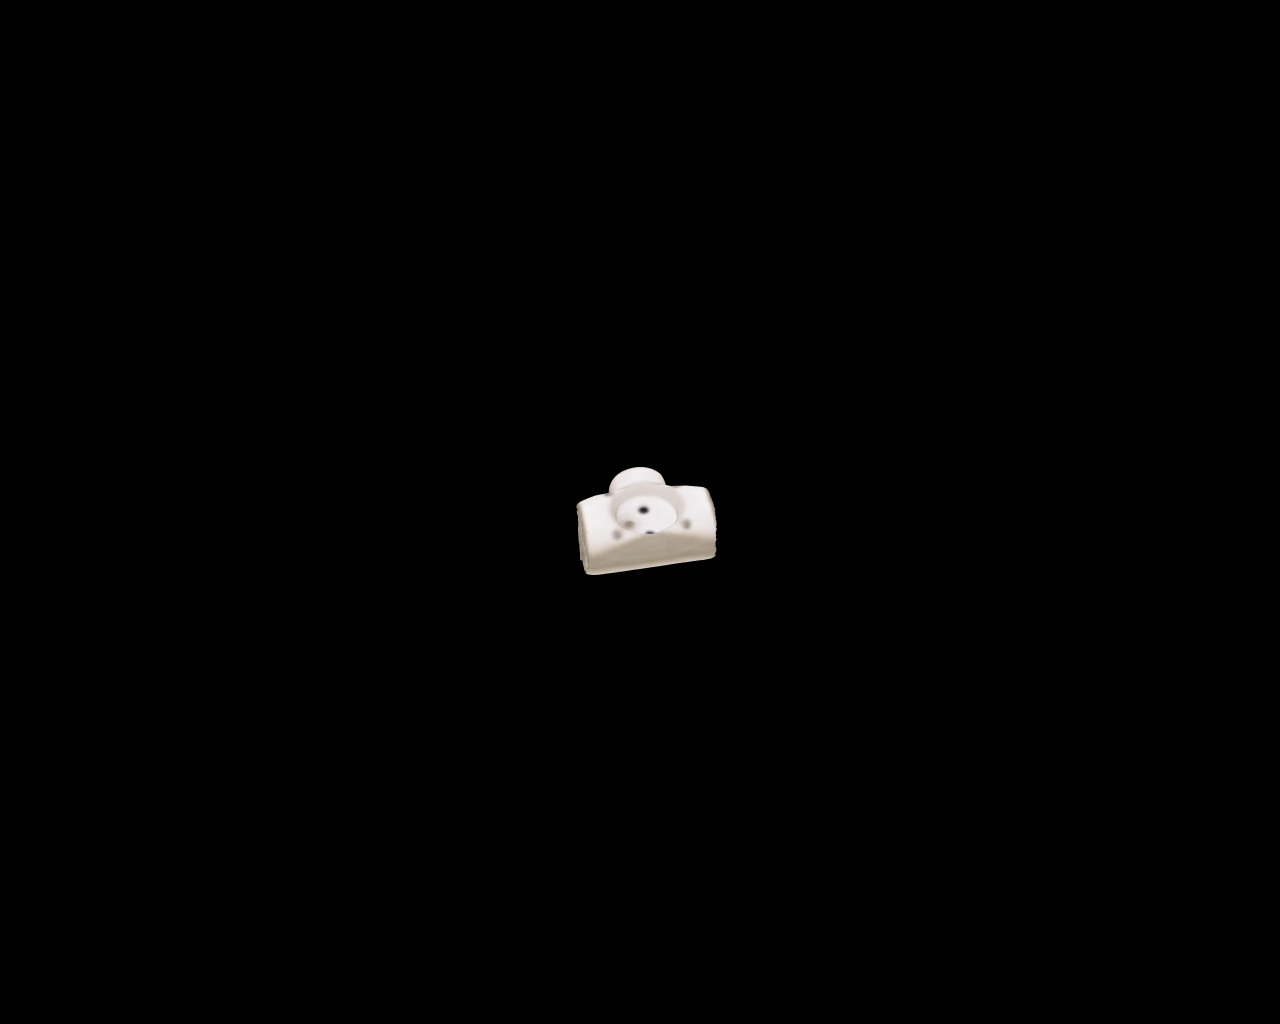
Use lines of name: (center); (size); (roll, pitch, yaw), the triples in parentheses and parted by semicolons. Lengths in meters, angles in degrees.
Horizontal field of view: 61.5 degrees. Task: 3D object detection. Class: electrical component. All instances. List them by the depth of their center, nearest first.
electrical component: (0.001, -0.003, 0.650); (0.077, 0.079, 0.044); (-7, -40, -6)
